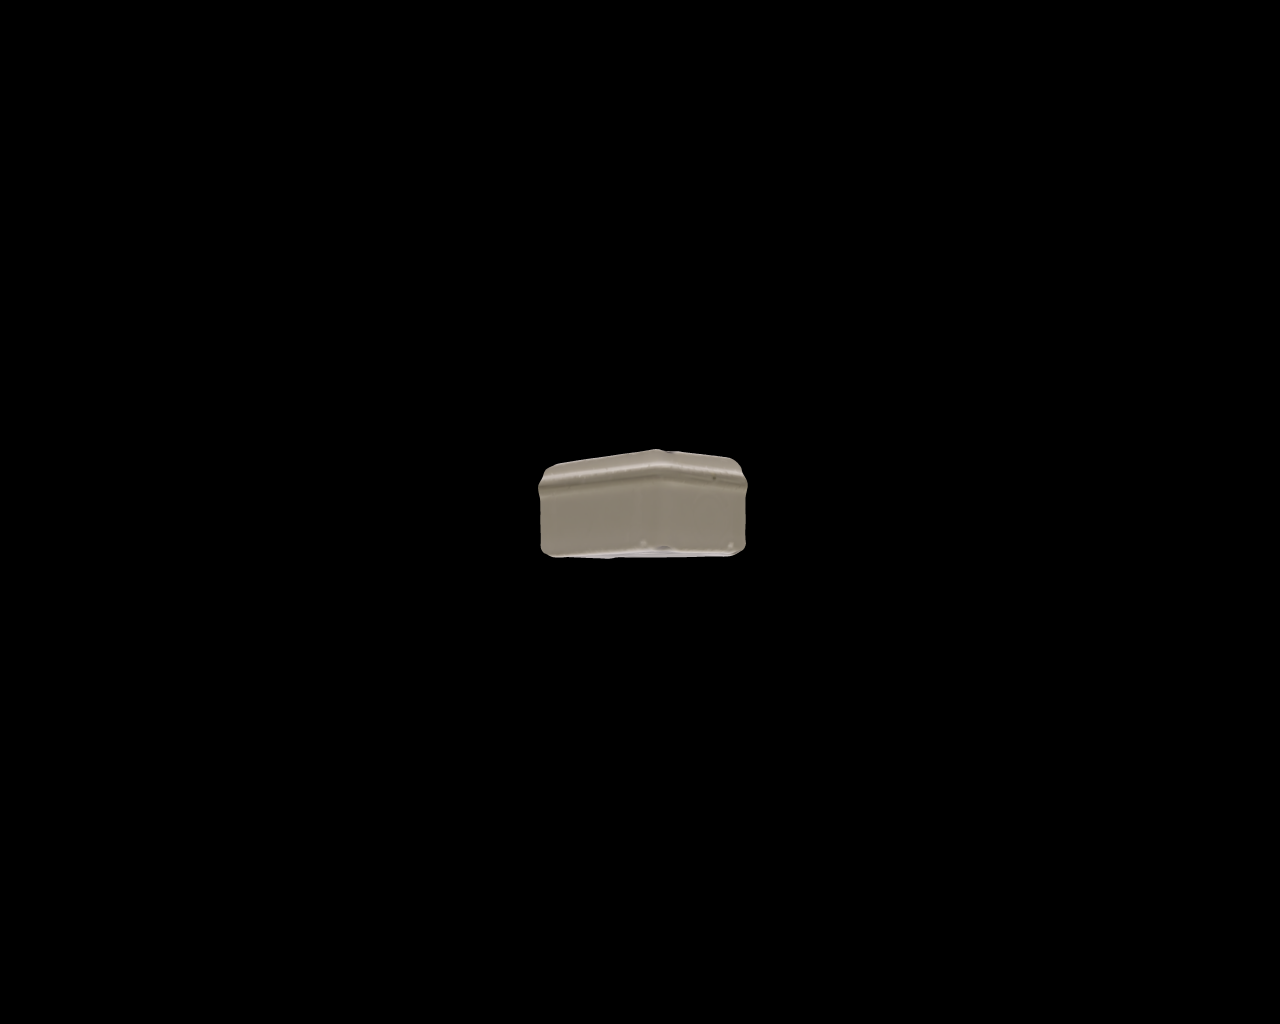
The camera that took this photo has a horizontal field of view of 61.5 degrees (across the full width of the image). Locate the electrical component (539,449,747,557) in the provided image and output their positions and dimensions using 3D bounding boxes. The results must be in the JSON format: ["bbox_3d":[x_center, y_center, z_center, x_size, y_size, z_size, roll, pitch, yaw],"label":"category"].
[{"bbox_3d":[0.001,-0.003,0.650,0.113,0.057,0.078,-4,-6,43],"label":"electrical component"}]
